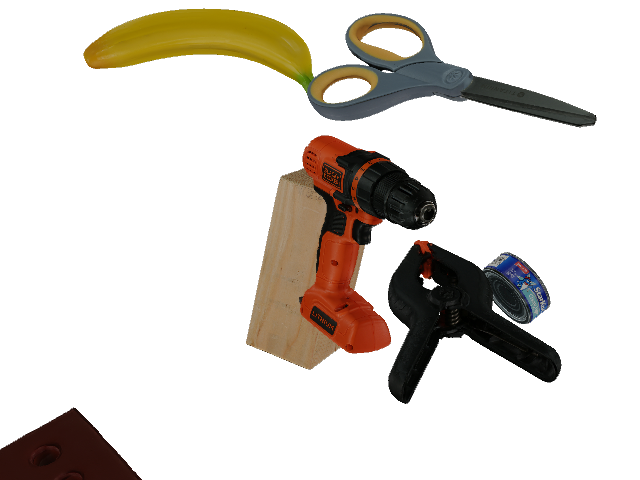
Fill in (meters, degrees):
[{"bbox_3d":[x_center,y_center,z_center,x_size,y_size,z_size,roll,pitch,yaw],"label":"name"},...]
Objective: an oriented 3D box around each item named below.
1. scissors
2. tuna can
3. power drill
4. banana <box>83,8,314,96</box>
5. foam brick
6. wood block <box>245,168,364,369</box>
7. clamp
[{"bbox_3d":[0.063,-0.084,0.637,0.202,0.096,0.016,45,-8,47],"label":"scissors"},{"bbox_3d":[0.233,0.058,1.282,0.033,0.086,0.086,-37,11,-15],"label":"tuna can"},{"bbox_3d":[0.040,0.008,1.012,0.057,0.188,0.185,-6,24,-30],"label":"power drill"},{"bbox_3d":[-0.092,-0.161,0.877,0.198,0.069,0.037,8,-35,2],"label":"banana"},{"bbox_3d":[-0.112,0.128,0.493,0.052,0.051,0.078,-29,43,-29],"label":"foam brick"},{"bbox_3d":[-0.011,0.029,1.234,0.090,0.206,0.090,20,20,20],"label":"wood block"},{"bbox_3d":[0.105,0.056,0.788,0.120,0.039,0.171,2,36,-3],"label":"clamp"}]
